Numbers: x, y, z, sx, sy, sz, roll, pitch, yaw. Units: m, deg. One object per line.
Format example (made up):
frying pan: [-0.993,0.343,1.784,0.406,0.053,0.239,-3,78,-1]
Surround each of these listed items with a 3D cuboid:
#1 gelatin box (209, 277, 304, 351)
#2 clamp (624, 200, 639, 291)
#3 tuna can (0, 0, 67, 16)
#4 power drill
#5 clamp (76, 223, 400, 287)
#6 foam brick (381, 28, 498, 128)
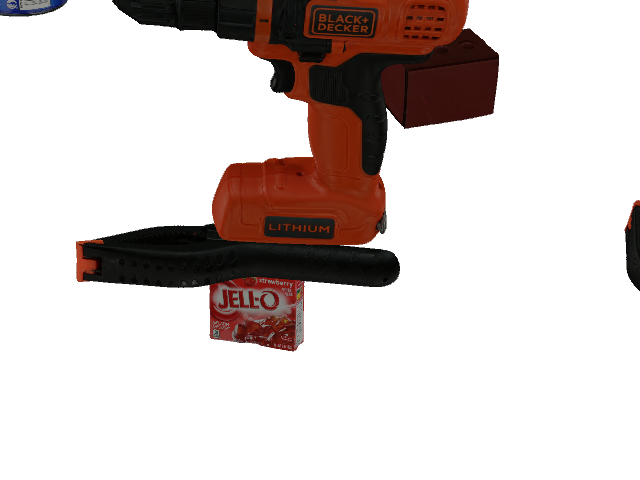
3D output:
gelatin box: [-0.060,0.060,0.999,0.089,0.073,0.030,7,18,18]
clamp: [0.266,0.036,0.699,0.120,0.039,0.171,-2,45,-19]
tuna can: [-0.243,-0.211,0.852,0.086,0.034,0.086,5,35,-4]
power drill: [-0.022,-0.080,0.596,0.184,0.057,0.188,3,-43,-4]
clamp: [-0.060,0.010,0.738,0.209,0.036,0.165,-5,14,-27]
foam brick: [0.090,-0.124,0.817,0.078,0.051,0.053,-11,37,-16]
